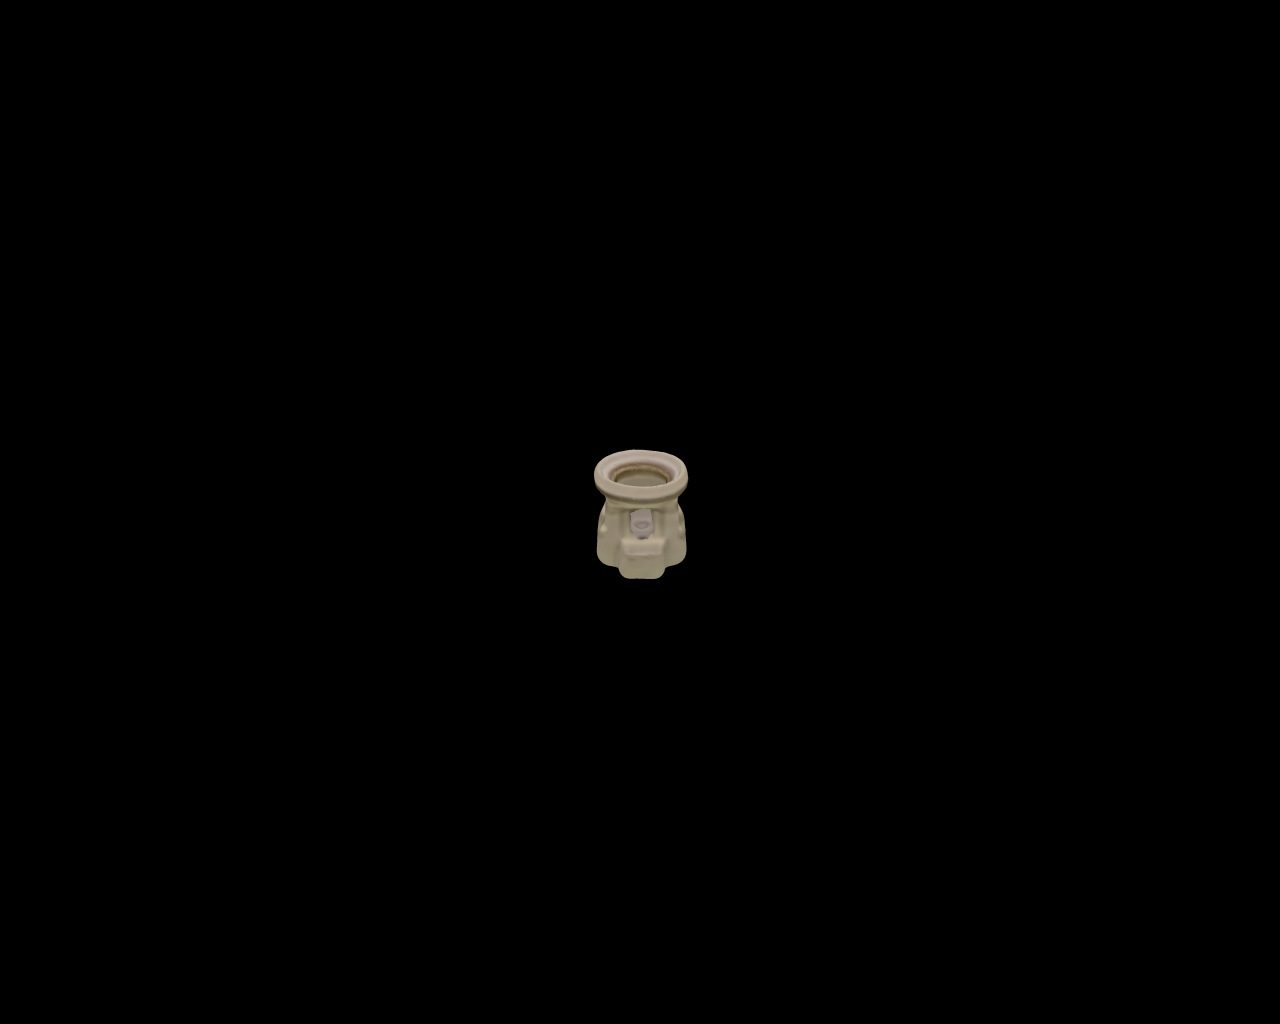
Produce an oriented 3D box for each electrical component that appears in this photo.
[{"bbox_3d":[0.001,-0.003,0.650,0.058,0.056,0.078,0,29,0],"label":"electrical component"}]
